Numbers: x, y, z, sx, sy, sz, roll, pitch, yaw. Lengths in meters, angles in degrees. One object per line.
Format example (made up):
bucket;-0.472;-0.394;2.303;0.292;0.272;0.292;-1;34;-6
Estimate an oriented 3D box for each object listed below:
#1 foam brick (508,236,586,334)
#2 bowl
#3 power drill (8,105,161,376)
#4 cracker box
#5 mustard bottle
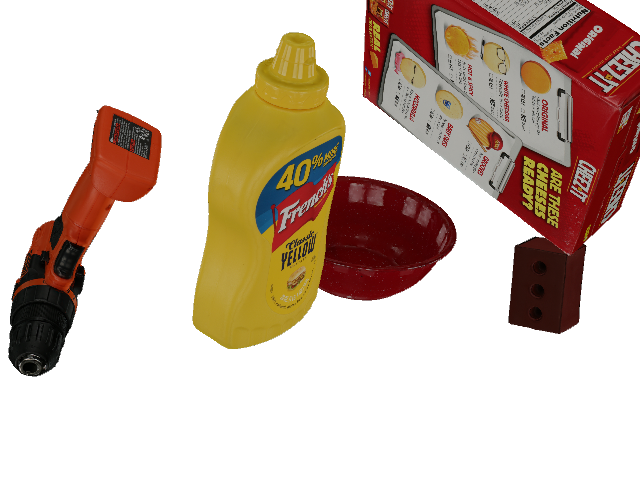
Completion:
foam brick;0.210;0.041;0.989;0.053;0.078;0.051;10;17;32
bowl;0.033;0.005;0.918;0.162;0.055;0.162;6;29;-4
power drill;-0.197;-0.003;0.867;0.057;0.188;0.184;25;28;-23
cracker box;0.127;-0.114;0.751;0.214;0.072;0.164;40;-24;24
mustard bottle;-0.026;-0.032;0.631;0.058;0.192;0.096;31;39;27
